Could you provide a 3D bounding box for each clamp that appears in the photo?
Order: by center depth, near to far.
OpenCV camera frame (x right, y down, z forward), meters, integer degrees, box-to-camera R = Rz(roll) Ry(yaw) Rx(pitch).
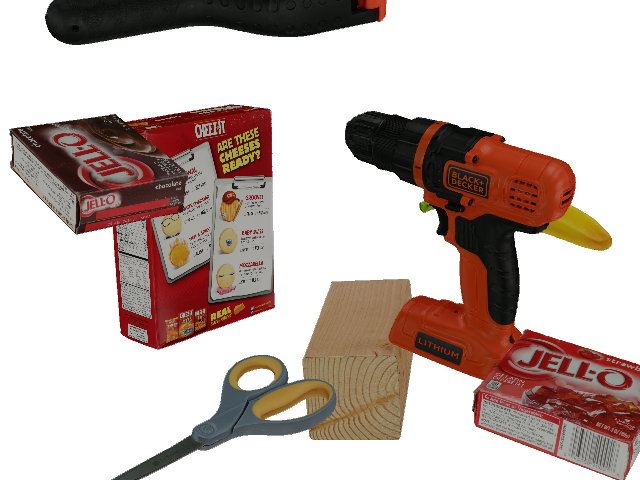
[{"bbox_3d":[-0.054,-0.127,0.551,0.171,0.039,0.120,6,41,12],"label":"clamp"}]

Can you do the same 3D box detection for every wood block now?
[{"bbox_3d":[0.044,0.117,1.100,0.091,0.090,0.206,-2,18,9],"label":"wood block"}]

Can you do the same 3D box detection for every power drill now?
[{"bbox_3d":[0.095,0.001,0.812,0.185,0.188,0.057,21,36,32],"label":"power drill"}]

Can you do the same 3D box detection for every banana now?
[{"bbox_3d":[0.206,-0.025,1.101,0.198,0.037,0.069,11,38,22],"label":"banana"}]

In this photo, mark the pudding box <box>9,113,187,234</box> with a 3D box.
[{"bbox_3d":[-0.166,-0.052,0.790,0.089,0.039,0.114,-13,35,-38],"label":"pudding box"}]

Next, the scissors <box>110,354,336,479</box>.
[{"bbox_3d":[-0.085,0.130,0.785,0.201,0.016,0.096,-12,33,-25],"label":"scissors"}]

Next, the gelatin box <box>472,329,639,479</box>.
[{"bbox_3d":[0.140,0.088,0.595,0.089,0.030,0.073,18,32,27],"label":"gelatin box"}]

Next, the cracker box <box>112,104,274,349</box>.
[{"bbox_3d":[-0.125,-0.018,1.061,0.072,0.214,0.163,13,21,41],"label":"cracker box"}]
